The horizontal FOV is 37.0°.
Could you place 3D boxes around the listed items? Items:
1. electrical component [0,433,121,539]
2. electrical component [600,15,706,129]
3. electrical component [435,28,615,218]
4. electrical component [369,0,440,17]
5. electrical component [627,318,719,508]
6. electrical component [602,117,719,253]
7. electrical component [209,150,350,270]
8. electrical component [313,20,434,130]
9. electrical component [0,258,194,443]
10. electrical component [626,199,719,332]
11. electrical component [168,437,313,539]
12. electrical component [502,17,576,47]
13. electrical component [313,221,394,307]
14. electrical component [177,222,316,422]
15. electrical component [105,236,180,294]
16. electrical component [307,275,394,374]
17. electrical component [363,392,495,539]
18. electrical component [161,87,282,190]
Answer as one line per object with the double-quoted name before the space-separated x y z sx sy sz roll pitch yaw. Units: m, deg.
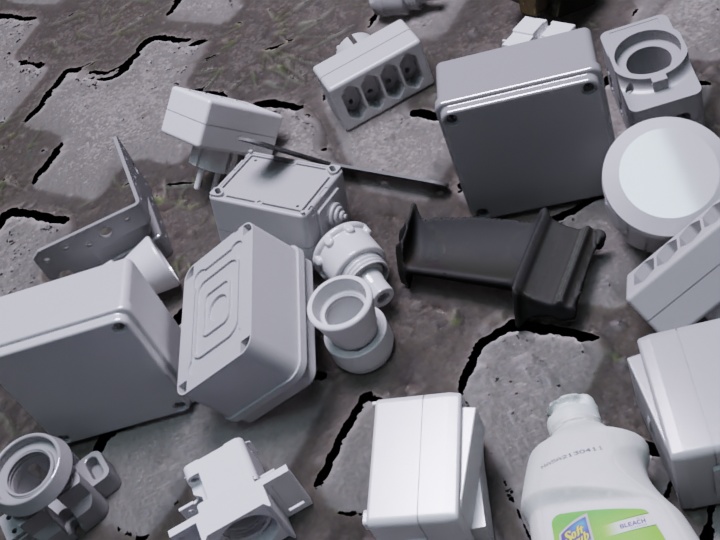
"electrical component" -0.206 0.143 0.706 0.078 0.057 0.058 -36 48 -9
"electrical component" 0.207 -0.134 0.762 0.050 0.055 0.089 -16 48 10
"electrical component" 0.116 -0.097 0.736 0.109 0.108 0.056 -11 46 14
"electrical component" 0.040 -0.239 0.935 0.061 0.035 0.035 3 54 22
"electrical component" 0.187 0.084 0.585 0.061 0.061 0.096 -14 48 11
"electrical component" 0.195 -0.053 0.689 0.080 0.051 0.080 -3 72 9
"electrical component" -0.051 -0.040 0.788 0.096 0.061 0.061 13 44 24
"electrical component" 0.004 -0.169 0.884 0.083 0.047 0.075 -29 47 -2
"electrical component" -0.182 0.057 0.732 0.109 0.108 0.056 -17 45 10
"electrical component" 0.214 0.011 0.635 0.083 0.075 0.047 -43 3 22
"electrical component" -0.077 0.142 0.663 0.081 0.042 0.063 -29 46 -2
"electrical component" 0.134 -0.160 0.823 0.066 0.048 0.055 20 54 34
"electrical component" 0.000 0.000 0.747 0.048 0.048 0.062 -35 54 -7
"electrical component" -0.075 0.036 0.722 0.078 0.057 0.113 -35 40 31
"electrical component" -0.171 0.007 0.812 0.055 0.045 0.045 -34 47 -6
"electrical component" -0.005 0.037 0.711 0.045 0.055 0.045 -12 49 14
"electrical component" 0.043 0.115 0.621 0.061 0.061 0.096 -8 50 17
"electrical component" -0.115 -0.099 0.865 0.047 0.083 0.075 25 103 36
